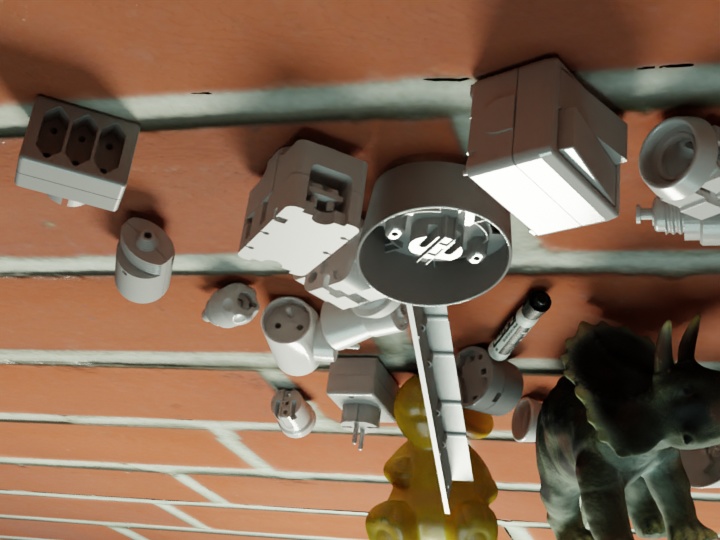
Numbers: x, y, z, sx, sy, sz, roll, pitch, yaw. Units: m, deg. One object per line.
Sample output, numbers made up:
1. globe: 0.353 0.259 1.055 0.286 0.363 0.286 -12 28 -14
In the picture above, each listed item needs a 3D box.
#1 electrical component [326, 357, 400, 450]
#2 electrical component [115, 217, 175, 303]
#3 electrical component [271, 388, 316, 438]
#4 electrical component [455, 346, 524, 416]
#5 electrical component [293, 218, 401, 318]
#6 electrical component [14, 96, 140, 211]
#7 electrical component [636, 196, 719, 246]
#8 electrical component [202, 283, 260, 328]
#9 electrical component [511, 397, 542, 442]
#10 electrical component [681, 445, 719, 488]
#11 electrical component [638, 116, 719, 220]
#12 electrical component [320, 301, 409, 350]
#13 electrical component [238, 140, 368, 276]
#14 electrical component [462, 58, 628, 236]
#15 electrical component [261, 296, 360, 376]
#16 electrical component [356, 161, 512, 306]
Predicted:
1. electrical component: 0.002 0.133 1.029 0.047 0.075 0.083 -1 154 19
2. electrical component: -0.162 -0.009 0.811 0.043 0.043 0.081 12 154 -9
3. electrical component: -0.071 0.149 1.130 0.040 0.040 0.046 0 148 16
4. electrical component: 0.112 0.100 0.955 0.047 0.055 0.055 23 151 -38
5. electrical component: 0.000 0.000 0.769 0.078 0.058 0.057 -18 142 43
6. electrical component: -0.185 -0.065 0.693 0.066 0.047 0.076 15 153 -16
7. electrical component: 0.209 -0.035 0.654 0.078 0.040 0.040 0 154 17
8. electrical component: -0.112 0.032 0.896 0.035 0.035 0.061 24 153 -32
9. electrical component: 0.183 0.152 1.054 0.055 0.045 0.045 15 154 -16
10. electrical component: 0.320 0.141 0.931 0.064 0.099 0.099 9 156 -18
11. electrical component: 0.191 -0.058 0.605 0.055 0.048 0.066 15 155 -34
12. electrical component: 0.007 0.038 0.868 0.065 0.044 0.044 -13 148 28
13. electrical component: -0.037 -0.042 0.691 0.050 0.055 0.089 18 153 -21
14. electrical component: 0.109 -0.064 0.595 0.061 0.061 0.096 -13 148 37
15. electrical component: -0.040 0.059 0.921 0.079 0.043 0.077 4 155 7
16. electrical component: 0.049 -0.024 0.694 0.099 0.064 0.099 6 155 3
